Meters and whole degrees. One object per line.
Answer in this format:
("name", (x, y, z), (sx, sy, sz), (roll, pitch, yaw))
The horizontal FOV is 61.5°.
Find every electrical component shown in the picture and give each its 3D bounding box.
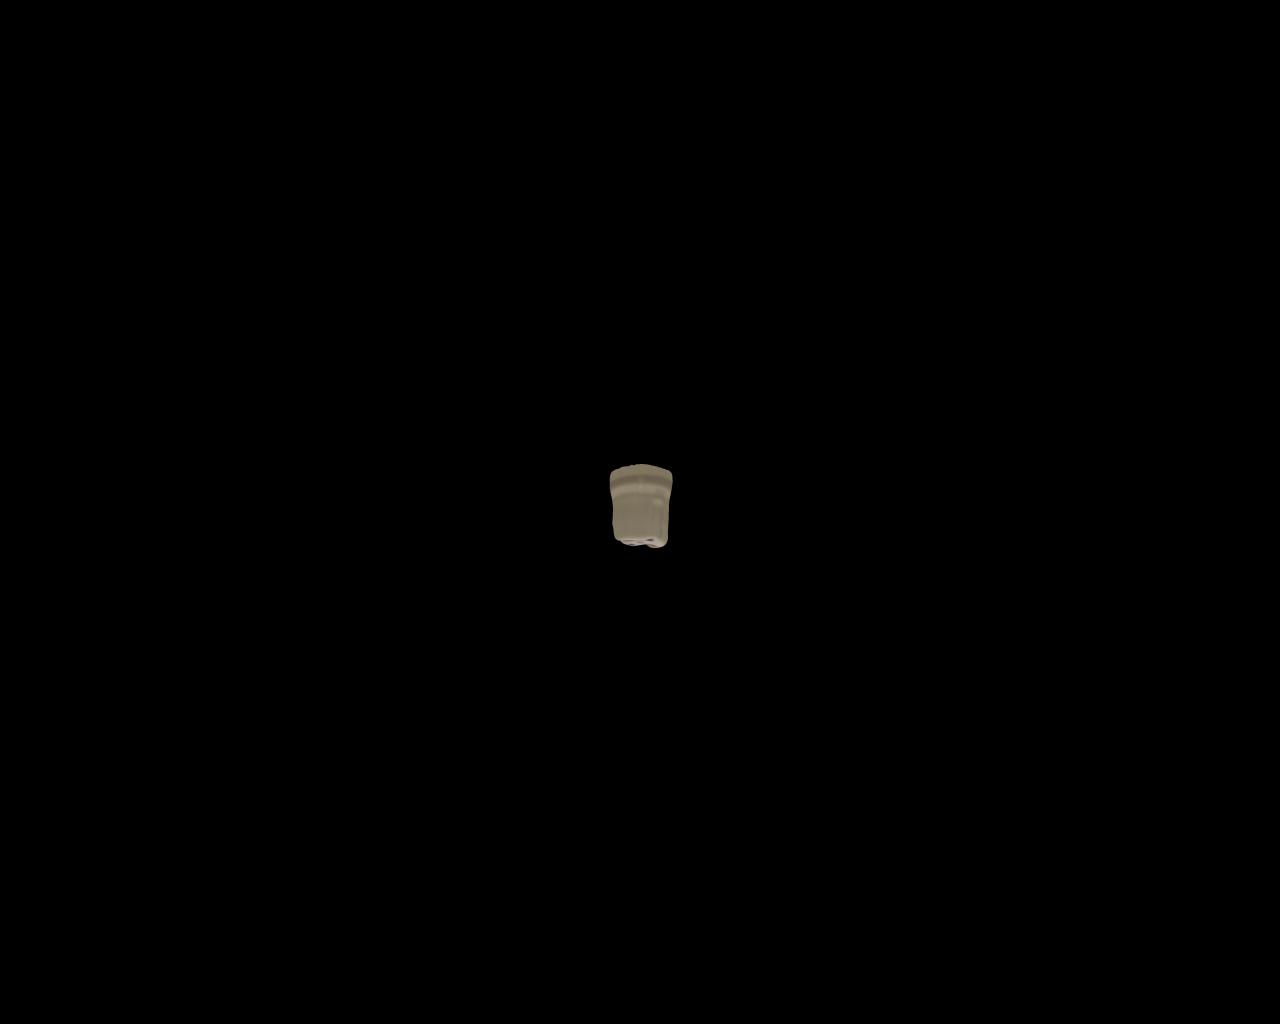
("electrical component", (0.001, -0.003, 0.650), (0.040, 0.046, 0.040), (0, -16, 0))
